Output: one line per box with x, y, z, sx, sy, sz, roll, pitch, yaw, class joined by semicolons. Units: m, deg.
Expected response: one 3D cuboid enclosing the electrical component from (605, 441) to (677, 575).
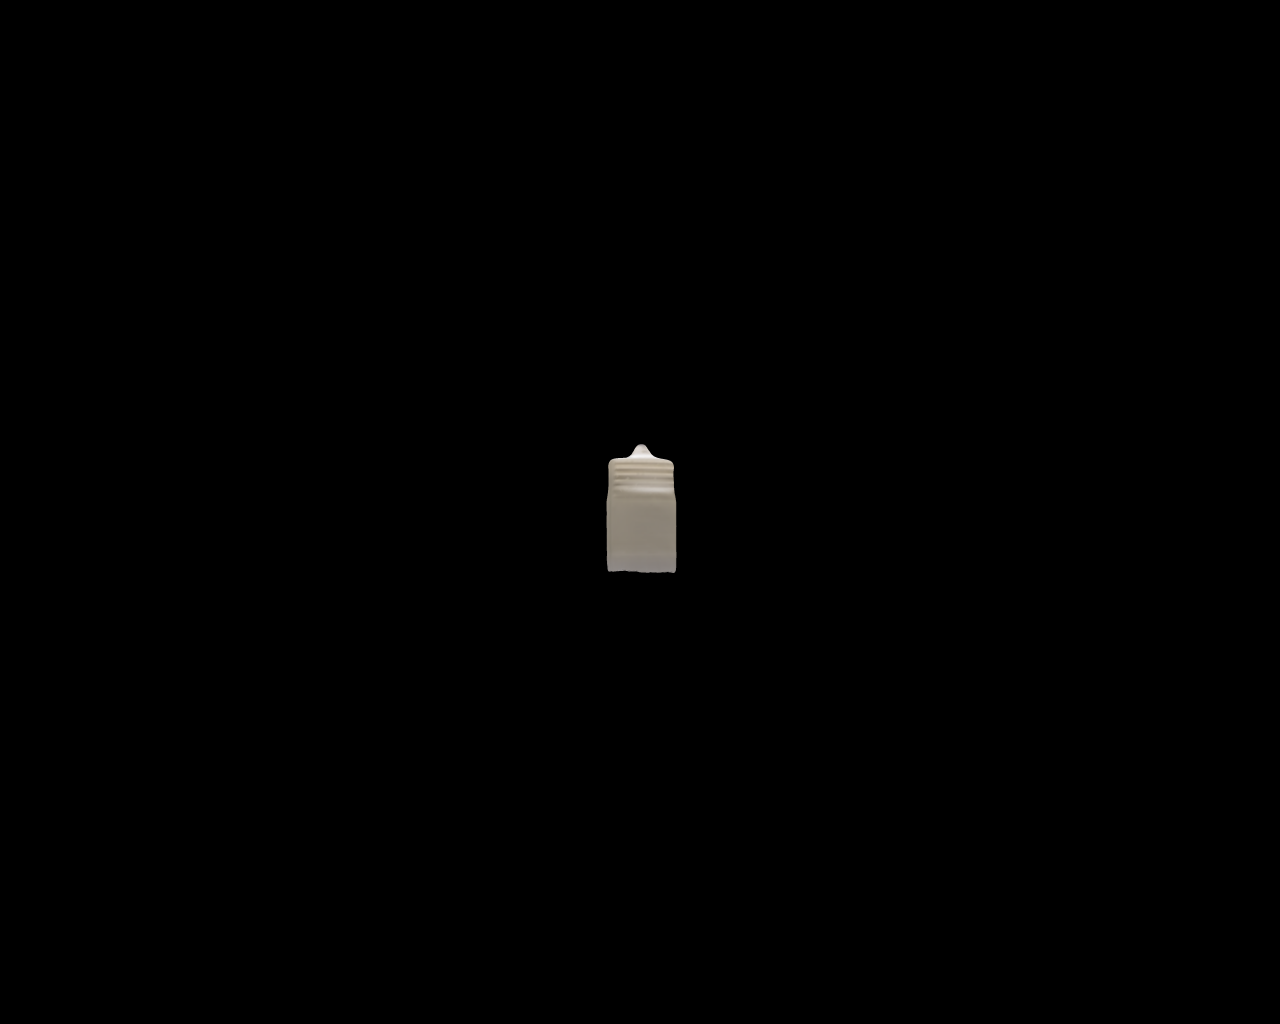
0.001;-0.003;0.650;0.043;0.081;0.043;0;-2;0;electrical component
